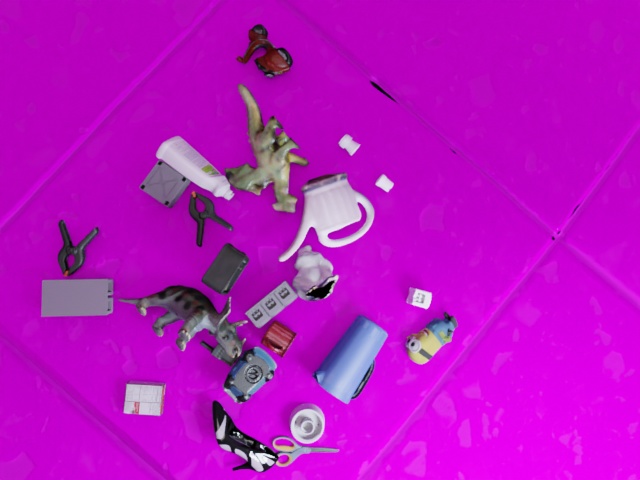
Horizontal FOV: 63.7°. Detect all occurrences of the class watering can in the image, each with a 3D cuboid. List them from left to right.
[{"bbox_3d":[0.005,-0.079,1.561,0.350,0.225,0.103,-20,-1,-23],"label":"watering can"}]

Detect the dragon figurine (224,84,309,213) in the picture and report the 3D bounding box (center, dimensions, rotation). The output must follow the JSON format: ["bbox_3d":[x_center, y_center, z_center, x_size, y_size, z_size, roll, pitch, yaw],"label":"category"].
[{"bbox_3d":[-0.192,-0.256,1.588,0.242,0.411,0.122,-41,-3,3],"label":"dragon figurine"}]

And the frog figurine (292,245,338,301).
[{"bbox_3d":[-0.029,0.103,1.575,0.137,0.162,0.120,-37,-37,-3],"label":"frog figurine"}]
